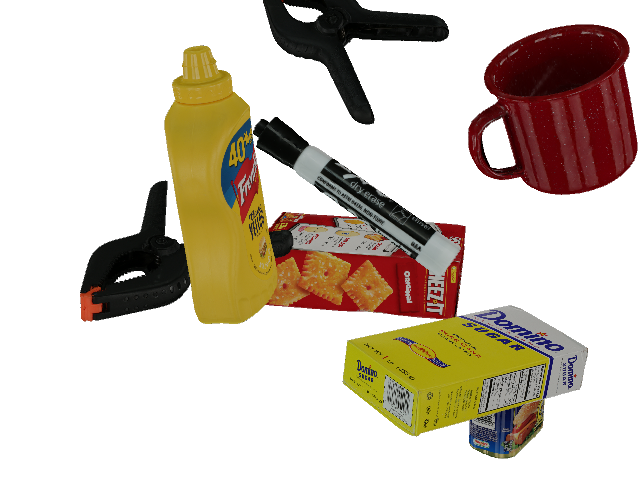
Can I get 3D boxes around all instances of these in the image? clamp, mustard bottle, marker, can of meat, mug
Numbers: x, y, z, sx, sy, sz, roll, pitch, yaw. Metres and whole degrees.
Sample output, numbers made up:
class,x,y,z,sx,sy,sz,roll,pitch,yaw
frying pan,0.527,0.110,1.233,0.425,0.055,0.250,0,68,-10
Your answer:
class,x,y,z,sx,sy,sz,roll,pitch,yaw
clamp,-0.150,0.010,0.977,0.165,0.036,0.209,26,38,31
mustard bottle,-0.073,-0.043,0.761,0.058,0.191,0.096,0,25,16
clamp,0.023,-0.187,0.932,0.120,0.171,0.039,-39,-21,-19
marker,0.016,-0.024,0.539,0.121,0.020,0.020,36,5,7
can of meat,0.192,0.163,1.089,0.058,0.084,0.101,12,22,33
mug,0.152,-0.079,0.705,0.117,0.081,0.093,-27,33,-7

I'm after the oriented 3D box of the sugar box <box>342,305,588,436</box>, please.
class,x,y,z,sx,sy,sz,roll,pitch,yaw
sugar box,0.116,0.098,0.845,0.175,0.048,0.093,-12,27,-32

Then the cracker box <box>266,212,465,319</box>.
class,x,y,z,sx,sy,sz,roll,pitch,yaw
cracker box,0.045,0.026,1.146,0.214,0.072,0.164,5,15,9
